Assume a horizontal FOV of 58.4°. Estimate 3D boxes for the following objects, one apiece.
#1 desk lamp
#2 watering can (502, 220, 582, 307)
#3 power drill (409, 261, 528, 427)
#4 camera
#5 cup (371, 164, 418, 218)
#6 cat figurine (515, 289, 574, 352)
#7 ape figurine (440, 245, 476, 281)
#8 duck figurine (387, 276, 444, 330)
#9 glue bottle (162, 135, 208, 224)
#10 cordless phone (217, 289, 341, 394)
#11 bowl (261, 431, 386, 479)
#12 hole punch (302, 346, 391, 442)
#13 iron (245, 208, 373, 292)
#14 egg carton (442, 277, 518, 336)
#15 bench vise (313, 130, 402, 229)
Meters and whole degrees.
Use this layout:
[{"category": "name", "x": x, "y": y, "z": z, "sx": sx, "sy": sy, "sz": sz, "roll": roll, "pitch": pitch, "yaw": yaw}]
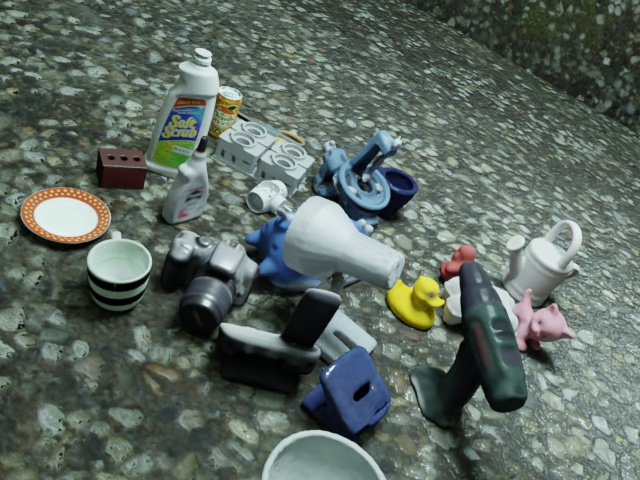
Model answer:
[{"category": "desk lamp", "x": 0.028, "y": 0.063, "z": 0.889, "sx": 0.203, "sy": 0.213, "sz": 0.118, "roll": 37, "pitch": 38, "yaw": 14}, {"category": "watering can", "x": 0.468, "y": 0.042, "z": 1.194, "sx": 0.173, "sy": 0.194, "sz": 0.100, "roll": 1, "pitch": 44, "yaw": -30}, {"category": "power drill", "x": 0.221, "y": 0.176, "z": 0.875, "sx": 0.076, "sy": 0.208, "sz": 0.229, "roll": 7, "pitch": 41, "yaw": -23}, {"category": "camera", "x": -0.174, "y": 0.061, "z": 0.865, "sx": 0.143, "sy": 0.100, "sz": 0.137, "roll": 23, "pitch": 37, "yaw": -4}, {"category": "cup", "x": 0.144, "y": -0.104, "z": 1.256, "sx": 0.117, "sy": 0.095, "sz": 0.092, "roll": 34, "pitch": 38, "yaw": 10}, {"category": "cat figurine", "x": 0.418, "y": 0.152, "z": 1.095, "sx": 0.067, "sy": 0.117, "sz": 0.127, "roll": 4, "pitch": 42, "yaw": -27}, {"category": "ape figurine", "x": 0.285, "y": 0.046, "z": 1.163, "sx": 0.078, "sy": 0.092, "sz": 0.076, "roll": -13, "pitch": 52, "yaw": -40}, {"category": "duck figurine", "x": 0.178, "y": 0.101, "z": 1.039, "sx": 0.104, "sy": 0.086, "sz": 0.078, "roll": 39, "pitch": 39, "yaw": 16}, {"category": "glue bottle", "x": -0.217, "y": -0.105, "z": 0.976, "sx": 0.037, "sy": 0.173, "sz": 0.078, "roll": 41, "pitch": 39, "yaw": 18}, {"category": "cordless phone", "x": -0.058, "y": 0.118, "z": 0.796, "sx": 0.148, "sy": 0.185, "sz": 0.094, "roll": 14, "pitch": 39, "yaw": -16}, {"category": "bowl", "x": -0.001, "y": 0.320, "z": 0.682, "sx": 0.168, "sy": 0.074, "sz": 0.167, "roll": 17, "pitch": 38, "yaw": -13}, {"category": "hole punch", "x": 0.048, "y": 0.220, "z": 0.816, "sx": 0.101, "sy": 0.091, "sz": 0.109, "roll": 42, "pitch": 40, "yaw": 19}, {"category": "iron", "x": 0.009, "y": 0.004, "z": 1.008, "sx": 0.259, "sy": 0.141, "sz": 0.118, "roll": 1, "pitch": 44, "yaw": -30}, {"category": "egg carton", "x": 0.304, "y": 0.131, "z": 1.093, "sx": 0.150, "sy": 0.069, "sz": 0.107, "roll": 21, "pitch": 37, "yaw": -8}, {"category": "bench vise", "x": 0.070, "y": -0.146, "z": 1.158, "sx": 0.207, "sy": 0.219, "sz": 0.122, "roll": 40, "pitch": 39, "yaw": 17}]
